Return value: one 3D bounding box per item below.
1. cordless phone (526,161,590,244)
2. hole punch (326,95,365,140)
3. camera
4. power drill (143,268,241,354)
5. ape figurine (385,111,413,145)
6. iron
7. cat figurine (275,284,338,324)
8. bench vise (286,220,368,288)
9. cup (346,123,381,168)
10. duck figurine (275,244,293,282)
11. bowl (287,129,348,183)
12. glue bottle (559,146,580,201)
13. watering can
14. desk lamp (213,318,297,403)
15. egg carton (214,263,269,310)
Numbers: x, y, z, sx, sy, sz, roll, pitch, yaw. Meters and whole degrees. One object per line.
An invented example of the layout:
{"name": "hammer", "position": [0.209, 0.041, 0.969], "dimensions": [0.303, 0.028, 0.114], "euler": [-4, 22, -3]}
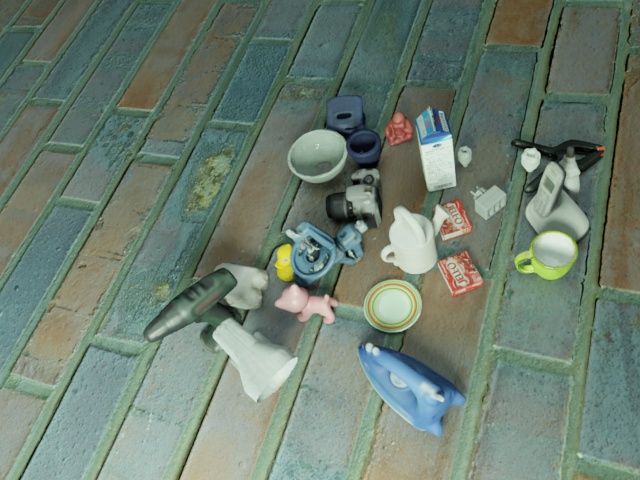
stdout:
{"name": "cordless phone", "position": [0.520, -0.074, 1.240], "dimensions": [0.094, 0.185, 0.147], "euler": [-30, 56, -3]}
{"name": "hole punch", "position": [0.073, -0.338, 1.586], "dimensions": [0.108, 0.091, 0.101], "euler": [-5, 59, 14]}
{"name": "camera", "position": [0.084, -0.108, 1.437], "dimensions": [0.136, 0.101, 0.143], "euler": [-4, 59, 14]}
{"name": "power drill", "position": [-0.267, 0.176, 1.301], "dimensions": [0.075, 0.209, 0.230], "euler": [36, 74, 31]}
{"name": "ape figurine", "position": [0.211, -0.305, 1.525], "dimensions": [0.077, 0.092, 0.076], "euler": [22, 68, 26]}
{"name": "iron", "position": [0.161, 0.272, 1.160], "dimensions": [0.257, 0.142, 0.119], "euler": [33, 73, 30]}
{"name": "cat figurine", "position": [-0.033, 0.139, 1.311], "dimensions": [0.127, 0.118, 0.067], "euler": [-1, 59, 15]}
{"name": "bench vise", "position": [0.004, -0.001, 1.324], "dimensions": [0.121, 0.220, 0.207], "euler": [35, 74, 30]}
{"name": "cup", "position": [0.120, -0.239, 1.510], "dimensions": [0.091, 0.095, 0.117], "euler": [-10, 57, 10]}
{"name": "duck figurine", "position": [-0.073, 0.040, 1.401], "dimensions": [0.077, 0.086, 0.105], "euler": [26, 70, 28]}
{"name": "bowl", "position": [0.001, -0.213, 1.540], "dimensions": [0.167, 0.075, 0.167], "euler": [-7, 58, 12]}
{"name": "glue bottle", "position": [0.554, -0.152, 1.285], "dimensions": [0.037, 0.173, 0.078], "euler": [-27, 56, -1]}
{"name": "watering can", "position": [0.211, -0.016, 1.288], "dimensions": [0.100, 0.194, 0.173], "euler": [28, 71, 29]}
{"name": "desk lamp", "position": [-0.134, 0.256, 1.211], "dimensions": [0.202, 0.214, 0.118], "euler": [35, 74, 30]}
{"name": "egg carton", "position": [-0.202, 0.114, 1.404], "dimensions": [0.150, 0.069, 0.107], "euler": [7, 62, 20]}
